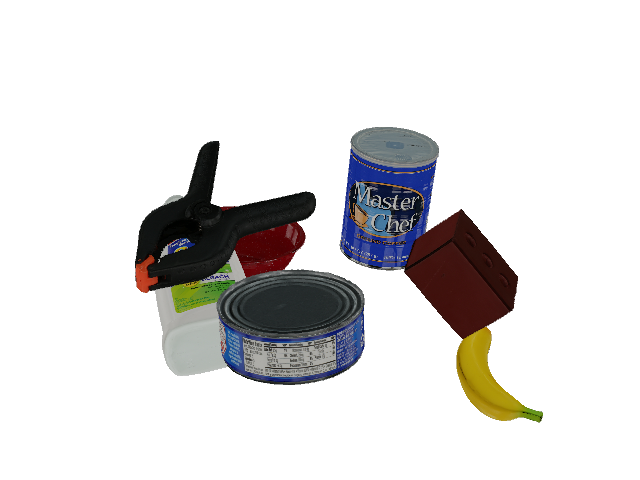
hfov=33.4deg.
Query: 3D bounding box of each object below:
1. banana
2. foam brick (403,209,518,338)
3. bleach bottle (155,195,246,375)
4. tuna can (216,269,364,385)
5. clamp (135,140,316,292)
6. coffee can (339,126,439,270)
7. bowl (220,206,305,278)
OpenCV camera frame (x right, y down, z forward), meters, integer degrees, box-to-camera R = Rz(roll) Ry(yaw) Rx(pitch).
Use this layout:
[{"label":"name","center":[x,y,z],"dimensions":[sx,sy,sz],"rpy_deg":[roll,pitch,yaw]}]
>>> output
[{"label":"banana","center":[0.194,0.158,1.254],"dimensions":[0.069,0.037,0.198],"rpy_deg":[10,25,-16]},{"label":"foam brick","center":[0.112,0.027,0.843],"dimensions":[0.051,0.078,0.053],"rpy_deg":[-34,15,28]},{"label":"bleach bottle","center":[-0.136,0.031,1.122],"dimensions":[0.102,0.068,0.251],"rpy_deg":[-12,37,-13]},{"label":"tuna can","center":[-0.017,0.049,0.621],"dimensions":[0.086,0.034,0.086],"rpy_deg":[-2,23,1]},{"label":"clamp","center":[-0.101,-0.022,0.899],"dimensions":[0.120,0.039,0.171],"rpy_deg":[33,49,31]},{"label":"coffee can","center":[0.080,-0.050,1.262],"dimensions":[0.103,0.140,0.103],"rpy_deg":[4,29,-3]},{"label":"bowl","center":[-0.101,0.014,1.317],"dimensions":[0.162,0.055,0.162],"rpy_deg":[3,25,-2]}]
